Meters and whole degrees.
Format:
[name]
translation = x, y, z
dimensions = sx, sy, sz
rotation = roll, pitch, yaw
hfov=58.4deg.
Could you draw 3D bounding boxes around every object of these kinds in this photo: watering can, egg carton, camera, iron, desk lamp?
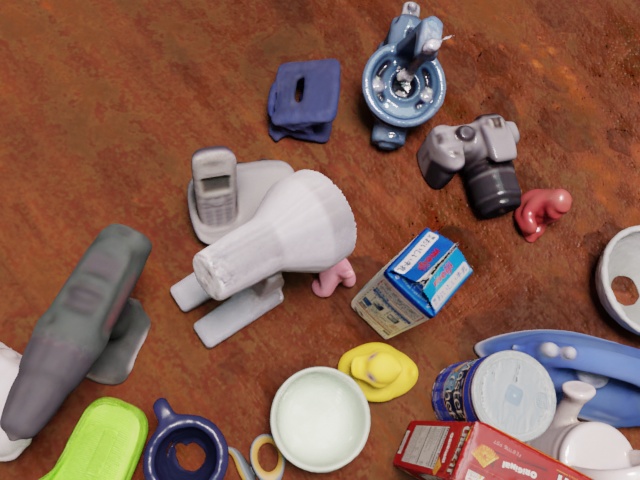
[watering can]
translation = 0.323, 0.263, 0.689
dimensions = 0.101, 0.194, 0.173
rotation = -29, 80, -17
[egg carton]
translation = -0.382, 0.175, 0.657
dimensions = 0.150, 0.069, 0.107
rotation = 30, 70, 0
[camera]
translation = 0.235, -0.105, 0.838
dimensions = 0.143, 0.100, 0.137
rotation = -10, 75, -13
[iron]
translation = 0.349, 0.168, 0.751
dimensions = 0.258, 0.141, 0.119
rotation = 15, 71, -5
[desk lamp]
translation = -0.072, 0.027, 0.682
dimensions = 0.203, 0.213, 0.118
rotation = -34, 81, -18

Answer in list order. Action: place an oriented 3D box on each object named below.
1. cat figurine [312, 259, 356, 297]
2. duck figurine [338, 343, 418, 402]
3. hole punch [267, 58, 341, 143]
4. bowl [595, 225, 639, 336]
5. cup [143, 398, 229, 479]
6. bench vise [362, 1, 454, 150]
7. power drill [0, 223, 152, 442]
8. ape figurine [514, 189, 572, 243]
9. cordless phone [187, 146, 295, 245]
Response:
[cat figurine]
translation = 0.007, 0.003, 0.754
dimensions = 0.067, 0.117, 0.128
rotation = -26, 79, -16
[duck figurine]
translation = 0.080, 0.167, 0.733
dimensions = 0.104, 0.086, 0.077
rotation = 7, 72, -8
[hole punch]
translation = -0.024, -0.204, 0.827
dimensions = 0.101, 0.091, 0.109
rotation = 7, 72, -8
[bowl]
translation = 0.469, 0.068, 0.839
dimensions = 0.167, 0.074, 0.167
rotation = 3, 72, -9
[cup]
translation = -0.159, 0.239, 0.663
dimensions = 0.092, 0.095, 0.117
rotation = -28, 79, -17
[bench vise]
translation = 0.115, -0.259, 0.801
dimensions = 0.121, 0.219, 0.207
rotation = -7, 74, -12
[power drill]
translation = -0.249, 0.104, 0.629
dimensions = 0.075, 0.208, 0.230
rotation = 20, 71, -3
[ape figurine]
translation = 0.333, -0.046, 0.841
dimensions = 0.078, 0.092, 0.076
rotation = -7, 74, -12
[cordless phone]
translation = -0.095, -0.067, 0.722
dimensions = 0.148, 0.185, 0.094
rotation = -15, 76, -14
